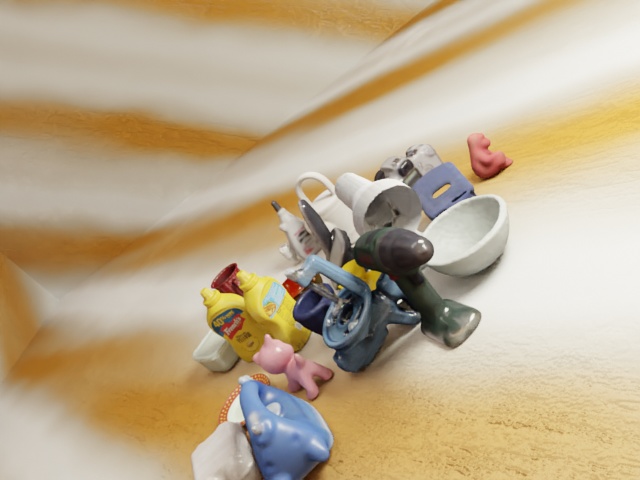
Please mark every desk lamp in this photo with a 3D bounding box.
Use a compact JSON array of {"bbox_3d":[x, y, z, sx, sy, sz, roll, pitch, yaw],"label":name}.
[{"bbox_3d":[0.119,-0.030,1.049,0.118,0.214,0.202,-43,22,-4],"label":"desk lamp"}]

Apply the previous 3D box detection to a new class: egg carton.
[{"bbox_3d":[-0.156,0.371,0.945,0.107,0.069,0.150,-44,22,-6],"label":"egg carton"}]

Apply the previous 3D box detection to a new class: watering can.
[{"bbox_3d":[0.018,-0.075,1.332,0.101,0.194,0.173,-34,23,18],"label":"watering can"}]

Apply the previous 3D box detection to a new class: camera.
[{"bbox_3d":[0.189,-0.158,1.330,0.143,0.101,0.136,-48,22,-15],"label":"camera"}]

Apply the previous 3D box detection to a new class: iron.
[{"bbox_3d":[-0.081,0.277,0.899,0.119,0.142,0.257,-43,22,-5],"label":"iron"}]

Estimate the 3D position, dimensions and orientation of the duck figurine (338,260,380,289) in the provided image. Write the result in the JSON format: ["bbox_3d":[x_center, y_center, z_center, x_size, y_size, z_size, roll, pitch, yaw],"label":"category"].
[{"bbox_3d":[0.080,0.074,1.093,0.105,0.086,0.077,-46,22,-12],"label":"duck figurine"}]

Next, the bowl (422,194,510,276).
[{"bbox_3d":[0.249,0.005,0.954,0.167,0.075,0.167,-34,23,17],"label":"bowl"}]

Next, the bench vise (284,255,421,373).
[{"bbox_3d":[0.054,0.082,0.937,0.208,0.220,0.121,-50,24,-22],"label":"bench vise"}]

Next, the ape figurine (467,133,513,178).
[{"bbox_3d":[0.328,-0.175,1.144,0.076,0.092,0.078,-33,23,21],"label":"ape figurine"}]

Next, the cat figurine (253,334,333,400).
[{"bbox_3d":[-0.058,0.215,1.011,0.127,0.118,0.067,-7,40,55],"label":"cat figurine"}]

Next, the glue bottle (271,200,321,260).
[{"bbox_3d":[-0.064,-0.031,1.414,0.078,0.173,0.037,-47,23,-14],"label":"glue bottle"}]

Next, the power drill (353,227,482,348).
[{"bbox_3d":[0.143,0.060,0.846,0.076,0.209,0.229,-46,22,-12],"label":"power drill"}]

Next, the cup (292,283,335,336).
[{"bbox_3d":[0.018,0.140,1.058,0.117,0.095,0.092,-10,38,53],"label":"cup"}]

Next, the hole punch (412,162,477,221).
[{"bbox_3d":[0.245,-0.087,1.115,0.108,0.091,0.101,-38,22,9],"label":"hole punch"}]

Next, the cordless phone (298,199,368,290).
[{"bbox_3d":[0.011,0.004,1.205,0.094,0.185,0.147,-40,22,4],"label":"cordless phone"}]
